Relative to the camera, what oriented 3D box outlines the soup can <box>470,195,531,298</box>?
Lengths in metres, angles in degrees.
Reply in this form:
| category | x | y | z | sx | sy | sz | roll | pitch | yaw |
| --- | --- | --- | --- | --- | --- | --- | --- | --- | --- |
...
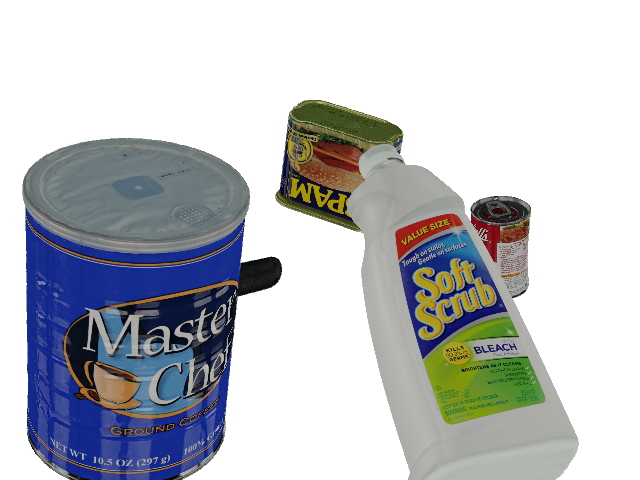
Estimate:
| category | x | y | z | sx | sy | sz | roll | pitch | yaw |
| --- | --- | --- | --- | --- | --- | --- | --- | --- | --- |
| soup can | 0.208 | 0.008 | 1.232 | 0.068 | 0.102 | 0.068 | -4 | 29 | 2 |

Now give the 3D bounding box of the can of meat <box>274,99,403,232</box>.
| category | x | y | z | sx | sy | sz | roll | pitch | yaw |
| --- | --- | --- | --- | --- | --- | --- | --- | --- | --- |
| can of meat | 0.017 | -0.065 | 0.914 | 0.102 | 0.084 | 0.057 | 19 | 32 | 19 |

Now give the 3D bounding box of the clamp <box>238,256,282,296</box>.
| category | x | y | z | sx | sy | sz | roll | pitch | yaw |
| --- | --- | --- | --- | --- | --- | --- | --- | --- | --- |
| clamp | -0.124 | 0.030 | 0.793 | 0.120 | 0.039 | 0.171 | 29 | 40 | 28 |

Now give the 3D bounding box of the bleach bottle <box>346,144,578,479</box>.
| category | x | y | z | sx | sy | sz | roll | pitch | yaw |
| --- | --- | --- | --- | --- | --- | --- | --- | --- | --- |
| bleach bottle | 0.067 | 0.039 | 0.674 | 0.102 | 0.251 | 0.068 | -8 | -37 | -16 |

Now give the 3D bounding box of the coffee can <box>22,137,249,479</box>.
| category | x | y | z | sx | sy | sz | roll | pitch | yaw |
| --- | --- | --- | --- | --- | --- | --- | --- | --- | --- |
| coffee can | -0.092 | 0.034 | 0.521 | 0.102 | 0.140 | 0.103 | 6 | 29 | -4 |
